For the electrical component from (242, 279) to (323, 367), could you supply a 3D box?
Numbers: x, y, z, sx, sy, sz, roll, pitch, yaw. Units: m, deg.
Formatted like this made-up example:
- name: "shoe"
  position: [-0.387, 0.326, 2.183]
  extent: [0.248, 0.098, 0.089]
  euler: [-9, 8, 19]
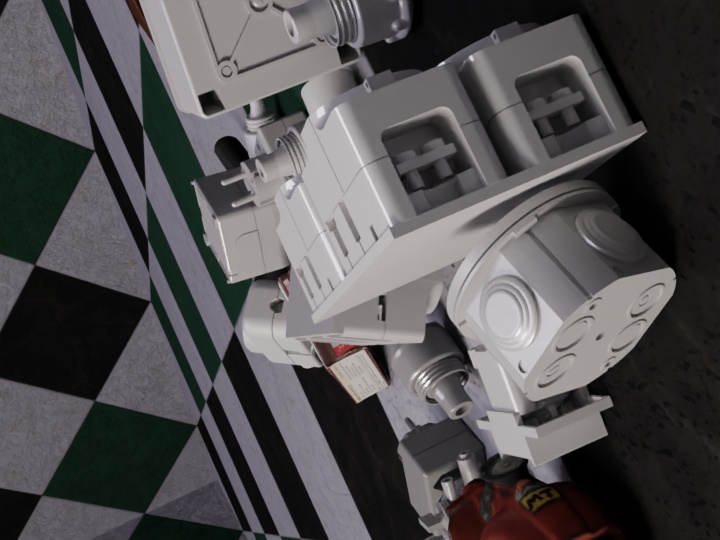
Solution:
- name: "electrical component"
  position: [-0.067, 0.048, 0.958]
  extent: [0.095, 0.059, 0.053]
  euler: [61, -143, -64]

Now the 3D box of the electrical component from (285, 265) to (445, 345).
- name: "electrical component"
  position: [0.000, 0.000, 0.672]
  extent: [0.150, 0.062, 0.089]
  euler: [162, 113, -75]

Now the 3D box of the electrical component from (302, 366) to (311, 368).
- name: "electrical component"
  position: [-0.057, 0.067, 1.052]
  extent: [0.043, 0.043, 0.062]
  euler: [44, 154, 56]

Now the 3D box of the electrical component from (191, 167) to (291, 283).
- name: "electrical component"
  position: [-0.095, -0.042, 0.875]
  extent: [0.096, 0.061, 0.061]
  euler: [-129, 25, -56]

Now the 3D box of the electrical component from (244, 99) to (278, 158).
- name: "electrical component"
  position: [-0.078, -0.115, 0.871]
  extent: [0.035, 0.035, 0.061]
  euler: [41, 148, 59]

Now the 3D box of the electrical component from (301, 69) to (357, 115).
- name: "electrical component"
  position: [-0.010, -0.090, 0.660]
  extent: [0.044, 0.044, 0.065]
  euler: [112, 137, -70]

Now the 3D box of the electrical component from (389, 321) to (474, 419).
- name: "electrical component"
  position: [0.049, 0.066, 0.682]
  extent: [0.062, 0.043, 0.043]
  euler: [55, 161, 34]

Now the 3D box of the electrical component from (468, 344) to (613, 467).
- name: "electrical component"
  position: [0.087, 0.061, 0.545]
  extent: [0.063, 0.042, 0.081]
  euler: [69, 165, -1]

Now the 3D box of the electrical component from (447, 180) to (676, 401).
- name: "electrical component"
  position: [0.079, 0.009, 0.423]
  extent: [0.051, 0.080, 0.080]
  euler: [52, 160, 31]

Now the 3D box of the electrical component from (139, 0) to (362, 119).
- name: "electrical component"
  position: [-0.068, -0.157, 0.626]
  extent: [0.056, 0.109, 0.108]
  euler: [32, 143, 61]

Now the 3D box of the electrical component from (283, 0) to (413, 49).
- name: "electrical component"
  position: [-0.007, -0.132, 0.542]
  extent: [0.048, 0.062, 0.048]
  euler: [59, 164, 29]

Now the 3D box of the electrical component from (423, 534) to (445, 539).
- name: "electrical component"
  position: [0.071, 0.225, 0.816]
  extent: [0.078, 0.057, 0.058]
  euler: [67, 165, -1]

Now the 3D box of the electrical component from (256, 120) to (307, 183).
- name: "electrical component"
  position: [-0.040, -0.079, 0.736]
  extent: [0.048, 0.062, 0.048]
  euler: [58, 163, 30]

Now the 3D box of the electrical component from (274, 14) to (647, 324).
- name: "electrical component"
  position: [0.028, -0.039, 0.472]
  extent: [0.060, 0.105, 0.186]
  euler: [65, 165, 6]

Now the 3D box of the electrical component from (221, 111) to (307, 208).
- name: "electrical component"
  position: [-0.065, -0.071, 0.807]
  extent: [0.065, 0.077, 0.047]
  euler: [64, 165, 11]

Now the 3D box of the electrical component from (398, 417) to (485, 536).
- name: "electrical component"
  position: [0.052, 0.135, 0.766]
  extent: [0.076, 0.047, 0.065]
  euler: [48, 155, 50]
